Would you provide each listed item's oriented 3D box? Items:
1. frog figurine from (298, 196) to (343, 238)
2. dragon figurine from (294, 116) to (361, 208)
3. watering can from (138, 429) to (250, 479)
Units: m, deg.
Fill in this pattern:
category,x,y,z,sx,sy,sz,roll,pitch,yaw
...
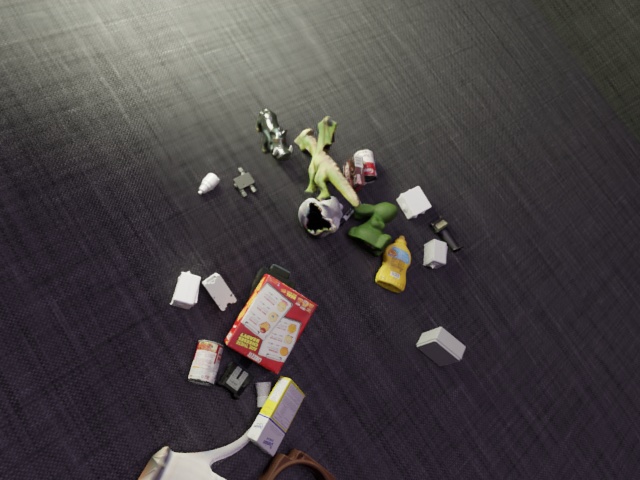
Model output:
category,x,y,z,sx,sy,sz,roll,pitch,yaw
frog figurine,0.005,-0.083,1.643,0.137,0.121,0.162,31,24,-1
dragon figurine,0.024,-0.257,1.588,0.123,0.414,0.239,-13,112,-24
watering can,-0.302,0.567,1.219,0.223,0.102,0.356,33,47,-8
